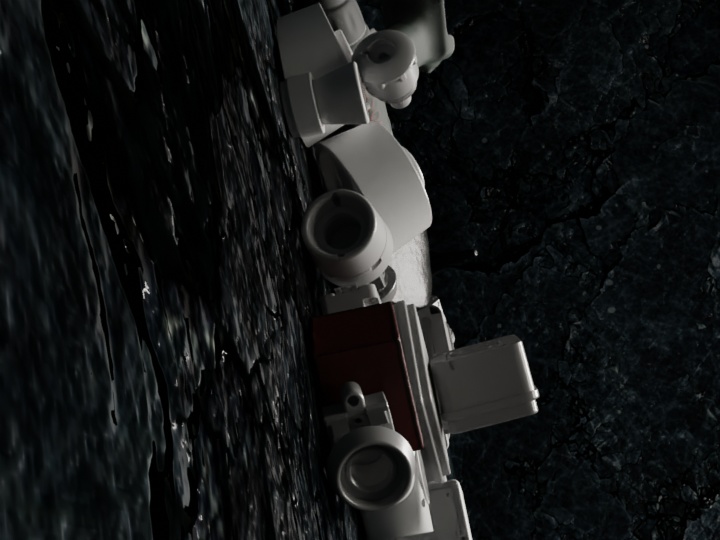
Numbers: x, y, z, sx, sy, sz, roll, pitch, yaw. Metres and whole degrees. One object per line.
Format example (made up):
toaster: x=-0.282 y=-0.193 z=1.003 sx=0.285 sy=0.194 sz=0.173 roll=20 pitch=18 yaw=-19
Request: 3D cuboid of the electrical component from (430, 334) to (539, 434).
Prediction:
electrical component: x=0.102 y=0.092 z=0.886 sx=0.113 sy=0.078 sz=0.057 roll=3 pitch=72 yaw=-86

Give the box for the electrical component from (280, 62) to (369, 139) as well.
electrical component: x=-0.025 y=-0.119 z=0.761 sx=0.045 sy=0.055 sz=0.045 roll=-12 pitch=90 yaw=-86

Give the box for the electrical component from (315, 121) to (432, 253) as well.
electrical component: x=0.017 y=-0.069 z=0.870 sx=0.108 sy=0.060 sz=0.108 roll=56 pitch=-12 yaw=18

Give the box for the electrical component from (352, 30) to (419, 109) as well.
electrical component: x=0.023 y=-0.145 z=0.803 sx=0.062 sy=0.048 sz=0.048 roll=59 pitch=18 yaw=-59

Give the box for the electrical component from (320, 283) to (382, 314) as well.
electrical component: x=0.000 y=0.046 z=0.715 sx=0.081 sy=0.042 sz=0.063 roll=69 pitch=6 yaw=-65

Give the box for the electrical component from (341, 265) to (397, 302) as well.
electrical component: x=0.000 y=0.000 z=0.824 sx=0.066 sy=0.048 sz=0.055 roll=-97 pitch=166 yaw=-50

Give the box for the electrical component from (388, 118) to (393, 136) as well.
electrical component: x=0.011 y=-0.091 z=1.088 sx=0.121 sy=0.063 sz=0.078 roll=71 pitch=8 yaw=-56

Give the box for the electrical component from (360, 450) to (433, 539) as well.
electrical component: x=0.017 y=0.131 z=0.681 sx=0.079 sy=0.044 sz=0.077 roll=62 pitch=17 yaw=-75

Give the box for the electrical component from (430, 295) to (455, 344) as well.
electrical component: x=0.053 y=0.063 z=1.102 sx=0.080 sy=0.080 sz=0.051 roll=-84 pitch=156 yaw=-76

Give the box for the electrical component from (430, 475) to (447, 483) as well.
electrical component: x=0.062 y=0.233 z=0.942 sx=0.099 sy=0.048 sz=0.099 roll=-70 pitch=147 yaw=-82

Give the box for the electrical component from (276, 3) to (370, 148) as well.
electrical component: x=-0.034 y=-0.153 z=0.834 sx=0.099 sy=0.064 sz=0.099 roll=64 pitch=4 yaw=-8

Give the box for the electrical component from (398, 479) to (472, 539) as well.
electrical component: x=0.057 y=0.218 z=0.838 sx=0.061 sy=0.062 sz=0.096 roll=66 pitch=12 yaw=-70

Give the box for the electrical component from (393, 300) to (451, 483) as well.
electrical component: x=0.031 y=0.100 z=0.860 sx=0.108 sy=0.056 sz=0.108 roll=-98 pitch=174 yaw=-46

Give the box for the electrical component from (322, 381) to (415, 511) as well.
electrical component: x=0.004 y=0.102 z=0.595 sx=0.055 sy=0.048 sz=0.066 roll=-114 pitch=-170 yaw=-72

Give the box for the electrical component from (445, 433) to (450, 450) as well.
electrical component: x=0.059 y=0.158 z=1.057 sx=0.057 sy=0.058 sz=0.078 roll=24 pitch=53 yaw=-81

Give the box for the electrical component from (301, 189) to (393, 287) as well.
electrical component: x=-0.009 y=-0.022 z=0.708 sx=0.047 sy=0.055 sz=0.055 roll=57 pitch=21 yaw=-68

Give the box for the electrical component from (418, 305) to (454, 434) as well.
electrical component: x=0.052 y=0.099 z=1.003 sx=0.057 sy=0.078 sz=0.113 roll=63 pitch=15 yaw=-62
